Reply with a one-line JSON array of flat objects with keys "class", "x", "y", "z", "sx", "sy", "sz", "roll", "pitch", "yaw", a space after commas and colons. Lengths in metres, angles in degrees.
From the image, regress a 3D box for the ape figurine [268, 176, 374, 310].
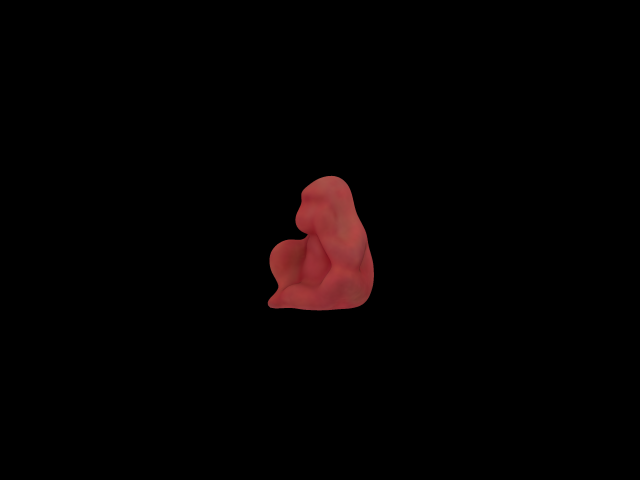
[{"class": "ape figurine", "x": 0.004, "y": 0.001, "z": 0.400, "sx": 0.076, "sy": 0.092, "sz": 0.077, "roll": -2, "pitch": 4, "yaw": -27}]
